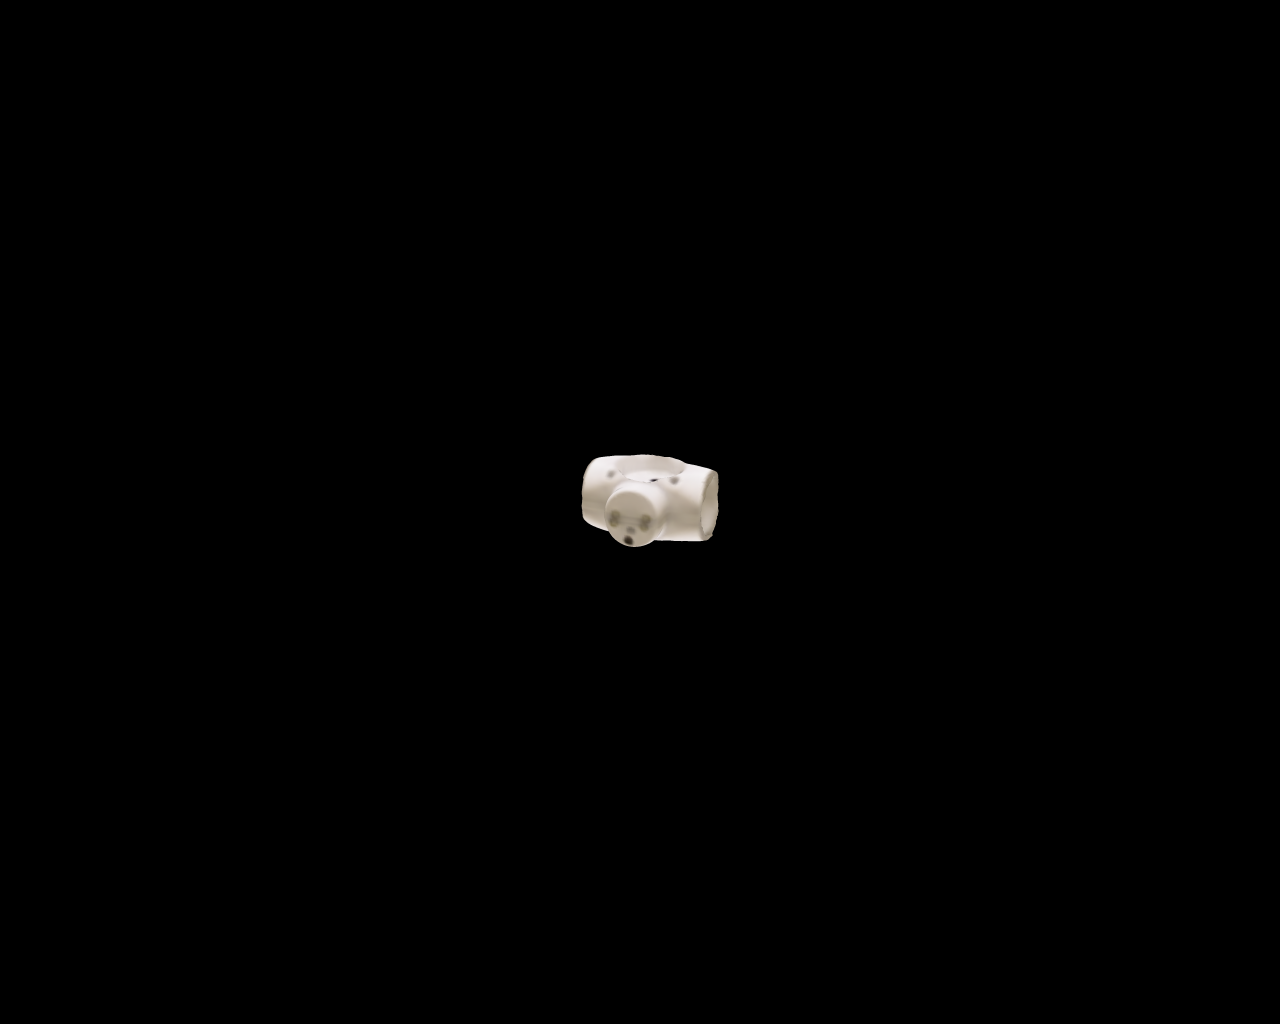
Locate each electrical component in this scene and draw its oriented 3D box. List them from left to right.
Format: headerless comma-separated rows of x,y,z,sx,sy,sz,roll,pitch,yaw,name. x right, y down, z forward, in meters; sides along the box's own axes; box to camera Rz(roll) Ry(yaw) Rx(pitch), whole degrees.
0.001,-0.003,0.650,0.077,0.044,0.079,8,24,18,electrical component
